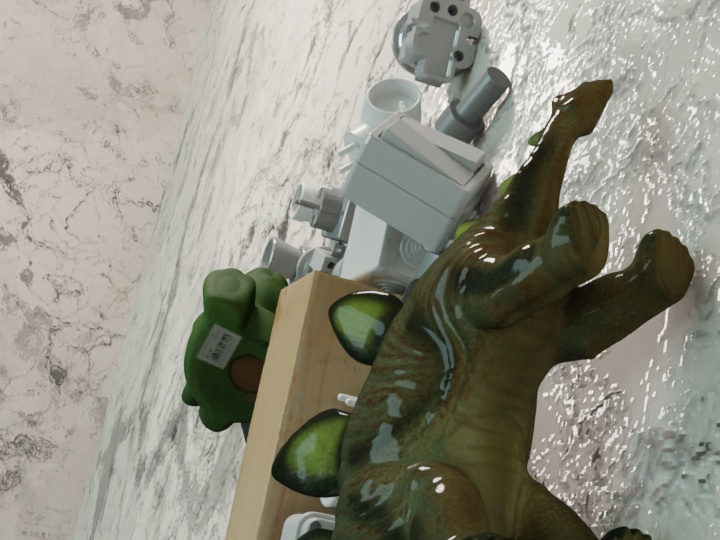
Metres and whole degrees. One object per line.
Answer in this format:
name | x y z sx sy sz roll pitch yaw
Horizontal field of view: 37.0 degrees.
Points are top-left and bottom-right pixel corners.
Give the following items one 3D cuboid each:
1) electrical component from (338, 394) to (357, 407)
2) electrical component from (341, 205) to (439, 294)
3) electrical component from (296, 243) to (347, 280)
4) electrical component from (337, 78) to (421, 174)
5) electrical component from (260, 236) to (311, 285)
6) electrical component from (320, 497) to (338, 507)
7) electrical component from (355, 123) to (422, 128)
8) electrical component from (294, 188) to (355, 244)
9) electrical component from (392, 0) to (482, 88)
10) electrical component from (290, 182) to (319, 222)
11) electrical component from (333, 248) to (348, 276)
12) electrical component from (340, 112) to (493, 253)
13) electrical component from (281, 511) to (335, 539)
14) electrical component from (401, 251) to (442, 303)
electrical component | 0.022 0.092 0.699 0.138 0.074 0.052 -171 97 -73
electrical component | 0.028 -0.030 0.835 0.100 0.048 0.099 156 128 -69
electrical component | -0.031 0.005 1.005 0.055 0.048 0.066 38 111 64
electrical component | 0.014 -0.103 0.865 0.043 0.079 0.077 44 154 32
electrical component | -0.072 -0.007 1.126 0.045 0.055 0.045 -164 90 -73
electrical component | 0.006 0.145 0.736 0.045 0.055 0.045 -164 90 -73
electrical component | 0.026 -0.120 0.944 0.065 0.044 0.044 -23 53 63
electrical component | -0.021 -0.051 0.967 0.066 0.077 0.047 -165 91 -73
electrical component | 0.059 -0.186 0.867 0.057 0.058 0.078 -176 100 -71
electrical component | -0.044 -0.065 1.107 0.040 0.046 0.040 -164 90 -73
electrical component | 0.000 0.000 0.916 0.065 0.044 0.044 141 142 -70
electrical component | 0.047 -0.061 0.741 0.061 0.096 0.061 -45 -15 -57
electrical component | -0.018 0.220 0.703 0.057 0.078 0.113 146 137 -70
electrical component | 0.058 0.032 0.691 0.079 0.044 0.077 -152 79 -73
